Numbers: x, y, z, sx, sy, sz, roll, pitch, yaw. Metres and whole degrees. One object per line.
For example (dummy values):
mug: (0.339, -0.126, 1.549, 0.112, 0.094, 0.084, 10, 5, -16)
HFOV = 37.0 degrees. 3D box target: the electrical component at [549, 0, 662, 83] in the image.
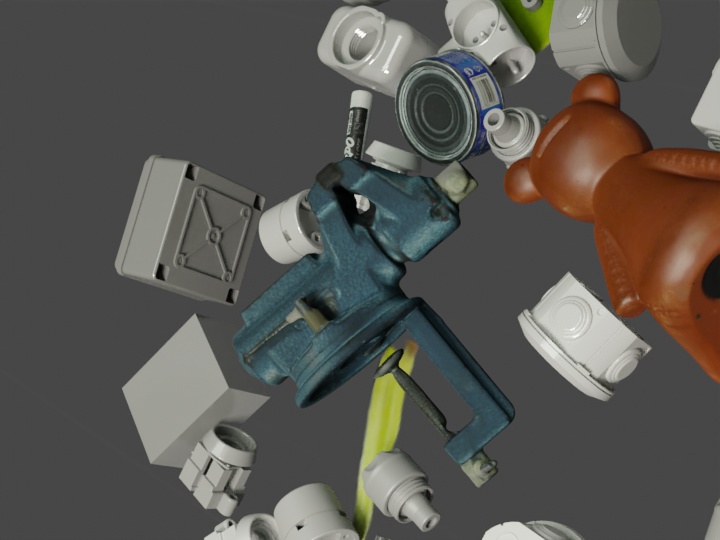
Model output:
electrical component: (0.175, -0.172, 0.760, 0.051, 0.080, 0.080, 2, 77, 44)

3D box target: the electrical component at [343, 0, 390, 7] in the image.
electrical component: (0.013, -0.251, 0.938, 0.062, 0.043, 0.043, 15, 85, 39)

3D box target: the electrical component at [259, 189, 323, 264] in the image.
electrical component: (-0.052, -0.035, 0.911, 0.047, 0.055, 0.055, -20, 64, 37)

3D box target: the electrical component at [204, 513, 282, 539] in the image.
electrical component: (-0.090, 0.225, 0.861, 0.055, 0.048, 0.066, -38, 55, 32)

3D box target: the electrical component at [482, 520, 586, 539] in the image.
electrical component: (0.113, 0.204, 0.703, 0.080, 0.051, 0.080, -13, 67, 35)

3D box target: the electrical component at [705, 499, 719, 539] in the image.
electrical component: (0.224, 0.166, 0.632, 0.043, 0.043, 0.062, 18, 88, 41)

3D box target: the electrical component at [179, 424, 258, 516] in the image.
electrical component: (-0.116, 0.164, 0.902, 0.066, 0.048, 0.055, 38, 107, 40)

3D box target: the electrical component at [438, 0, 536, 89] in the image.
electrical component: (0.089, -0.173, 0.851, 0.079, 0.044, 0.077, -40, 55, 22)

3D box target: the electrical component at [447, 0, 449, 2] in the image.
electrical component: (0.078, -0.250, 0.886, 0.043, 0.043, 0.081, -44, 53, 19)

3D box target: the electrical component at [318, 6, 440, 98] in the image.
electrical component: (0.013, -0.184, 0.904, 0.095, 0.059, 0.053, 28, 94, 41)

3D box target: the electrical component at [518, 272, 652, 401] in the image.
electrical component: (0.148, 0.044, 0.710, 0.051, 0.080, 0.080, -48, 52, 10)

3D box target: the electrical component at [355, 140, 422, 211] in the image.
electrical component: (0.022, -0.072, 0.871, 0.066, 0.048, 0.055, 26, 99, 39)

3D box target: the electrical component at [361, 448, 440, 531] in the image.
electrical component: (0.033, 0.163, 0.785, 0.062, 0.043, 0.043, 43, 103, 38)

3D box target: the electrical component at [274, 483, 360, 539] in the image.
electrical component: (-0.035, 0.196, 0.821, 0.055, 0.055, 0.047, -46, 49, 18)

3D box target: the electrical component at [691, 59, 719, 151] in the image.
electrical component: (0.271, -0.112, 0.683, 0.100, 0.048, 0.099, 27, 93, 41)

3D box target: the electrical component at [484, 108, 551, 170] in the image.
electrical component: (0.114, -0.100, 0.794, 0.048, 0.062, 0.048, -13, 68, 35)

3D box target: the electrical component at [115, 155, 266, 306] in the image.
electrical component: (-0.148, -0.033, 0.951, 0.056, 0.109, 0.108, 11, 82, 37)

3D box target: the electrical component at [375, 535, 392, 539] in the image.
electrical component: (0.020, 0.220, 0.779, 0.040, 0.040, 0.046, 11, 76, 40)
